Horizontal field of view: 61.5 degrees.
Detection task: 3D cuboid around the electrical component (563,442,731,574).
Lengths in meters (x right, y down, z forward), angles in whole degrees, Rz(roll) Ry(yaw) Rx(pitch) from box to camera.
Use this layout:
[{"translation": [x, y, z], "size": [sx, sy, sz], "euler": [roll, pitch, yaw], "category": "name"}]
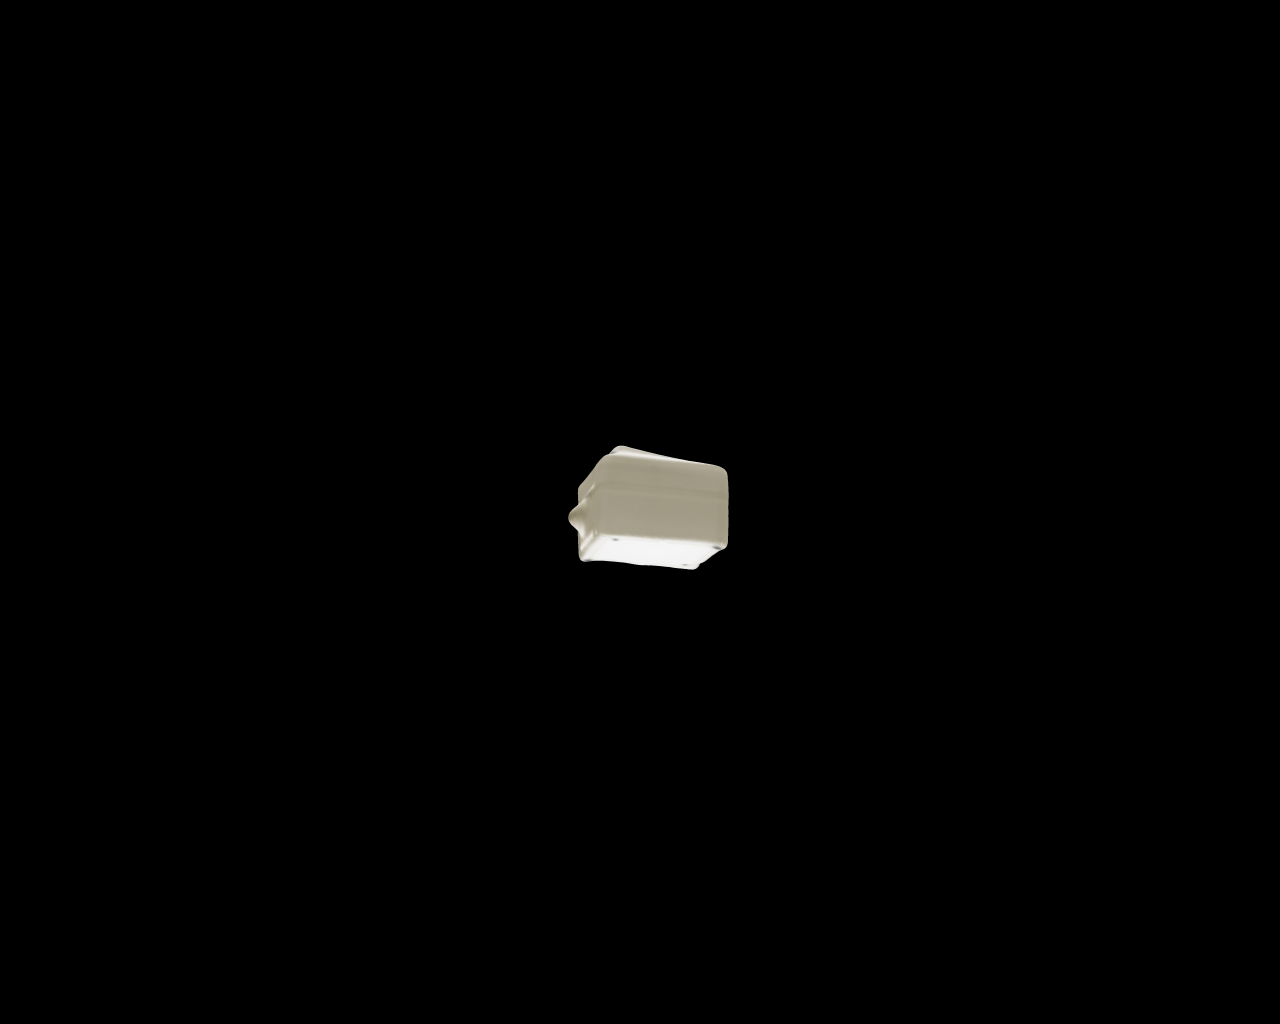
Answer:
[{"translation": [0.001, -0.003, 0.650], "size": [0.096, 0.061, 0.061], "euler": [6, -19, -16], "category": "electrical component"}]
